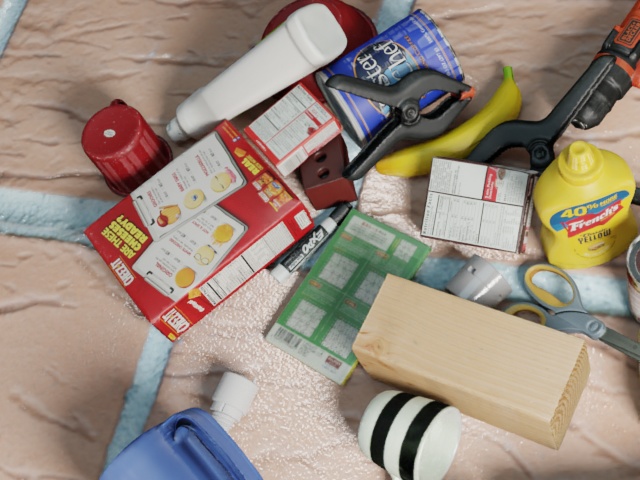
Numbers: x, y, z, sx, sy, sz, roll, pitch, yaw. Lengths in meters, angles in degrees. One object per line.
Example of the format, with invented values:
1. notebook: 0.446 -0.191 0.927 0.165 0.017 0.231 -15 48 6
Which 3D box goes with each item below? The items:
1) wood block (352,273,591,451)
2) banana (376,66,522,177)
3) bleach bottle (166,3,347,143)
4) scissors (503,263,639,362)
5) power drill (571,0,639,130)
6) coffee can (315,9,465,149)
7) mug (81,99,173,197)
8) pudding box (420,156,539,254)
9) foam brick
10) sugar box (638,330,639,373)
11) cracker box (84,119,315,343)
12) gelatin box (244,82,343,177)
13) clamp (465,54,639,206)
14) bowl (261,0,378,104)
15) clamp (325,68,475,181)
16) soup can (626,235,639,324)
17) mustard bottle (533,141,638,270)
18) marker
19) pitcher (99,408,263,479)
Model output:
1. wood block: 0.149 0.119 1.048 0.206 0.090 0.090 18 69 26
2. banana: 0.158 -0.119 1.207 0.197 0.037 0.070 -35 40 -5
3. bleach bottle: -0.090 -0.182 1.254 0.251 0.102 0.068 -29 98 30
4. scissors: 0.250 0.096 1.044 0.096 0.016 0.202 -41 43 4
5. power drill: 0.383 -0.169 1.146 0.188 0.057 0.184 29 78 27
6. coffee can: 0.080 -0.184 1.224 0.140 0.102 0.103 -33 58 -1
7. mug: -0.239 -0.122 1.305 0.093 0.081 0.117 -13 60 11
8. pudding box: 0.168 -0.037 1.136 0.114 0.039 0.090 11 97 24
9. foam brick: 0.007 -0.082 1.223 0.053 0.051 0.078 -16 59 9
10. sugar box: 0.390 0.126 0.994 0.176 0.048 0.093 -2 60 13
11. cracker box: -0.137 -0.012 1.221 0.213 0.072 0.164 -39 57 -4
12. gelatin box: -0.030 -0.125 1.209 0.089 0.030 0.073 -40 56 -3
13. clamp: 0.246 -0.083 1.141 0.210 0.036 0.164 -24 78 19
14. bowl: -0.011 -0.246 1.315 0.162 0.055 0.162 -8 60 14
15. clamp: 0.088 -0.132 1.169 0.171 0.120 0.039 -9 29 -15
16. soup can: 0.330 0.041 1.024 0.068 0.102 0.068 -8 61 14
17. mustard bottle: 0.257 -0.039 1.038 0.096 0.191 0.058 -17 59 8
18. marker: -0.008 0.001 1.202 0.121 0.020 0.020 -45 59 -8
19. pitcher: -0.093 0.285 1.009 0.145 0.149 0.243 -43 62 -12
